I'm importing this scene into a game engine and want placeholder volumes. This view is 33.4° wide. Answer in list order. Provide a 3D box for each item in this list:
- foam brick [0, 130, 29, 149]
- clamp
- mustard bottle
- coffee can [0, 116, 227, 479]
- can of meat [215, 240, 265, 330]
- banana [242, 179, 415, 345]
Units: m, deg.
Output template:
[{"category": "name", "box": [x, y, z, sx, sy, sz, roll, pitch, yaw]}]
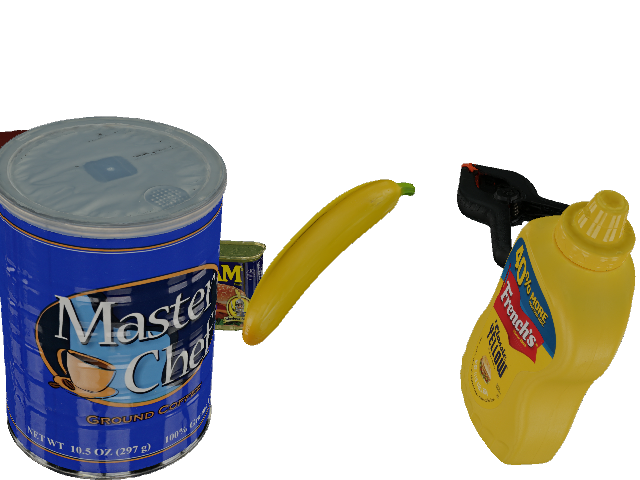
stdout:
[{"category": "foam brick", "box": [-0.196, -0.042, 0.704, 0.078, 0.053, 0.051, -13, 25, -38]}, {"category": "clamp", "box": [0.197, -0.032, 1.046, 0.120, 0.039, 0.171, -8, 34, -14]}, {"category": "mustard bottle", "box": [0.135, 0.043, 0.618, 0.058, 0.096, 0.192, 1, -42, -12]}, {"category": "coffee can", "box": [-0.099, 0.026, 0.505, 0.102, 0.140, 0.103, 5, 31, -3]}, {"category": "can of meat", "box": [-0.110, 0.047, 1.130, 0.102, 0.084, 0.057, 3, 16, 9]}, {"category": "banana", "box": [0.001, 0.011, 0.889, 0.037, 0.198, 0.069, 47, -1, 38]}]
